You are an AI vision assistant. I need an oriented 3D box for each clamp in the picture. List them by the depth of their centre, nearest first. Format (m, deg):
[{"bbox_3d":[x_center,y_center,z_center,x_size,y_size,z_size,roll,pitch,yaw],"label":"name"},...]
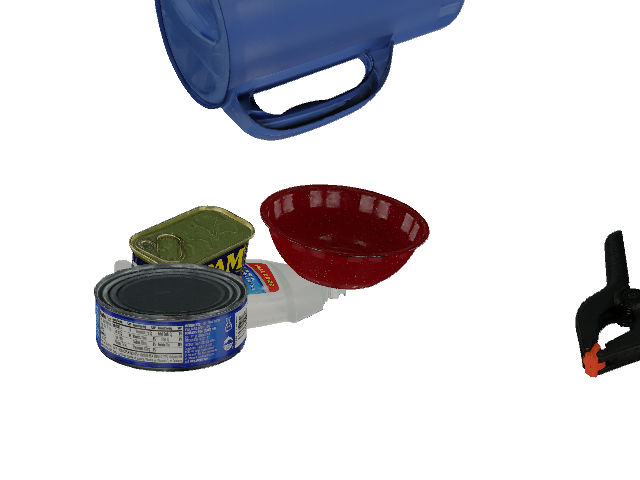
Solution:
[{"bbox_3d":[0.283,0.055,0.990,0.171,0.039,0.120,-36,41,-26],"label":"clamp"}]

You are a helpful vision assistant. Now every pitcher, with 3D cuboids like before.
[{"bbox_3d":[0.000,-0.190,0.869,0.242,0.149,0.145,-20,37,-25],"label":"pitcher"}]

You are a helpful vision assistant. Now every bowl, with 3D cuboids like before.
[{"bbox_3d":[0.020,0.002,1.017,0.162,0.055,0.162,6,24,-3],"label":"bowl"}]

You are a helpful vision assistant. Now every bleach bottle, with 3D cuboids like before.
[{"bbox_3d":[-0.099,0.057,1.180,0.250,0.068,0.102,-6,36,-6],"label":"bleach bottle"}]

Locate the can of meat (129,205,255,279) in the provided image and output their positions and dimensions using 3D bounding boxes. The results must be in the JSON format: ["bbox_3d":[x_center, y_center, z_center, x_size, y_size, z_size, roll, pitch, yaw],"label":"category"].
[{"bbox_3d":[-0.102,0.031,0.826,0.057,0.084,0.101,27,33,26],"label":"can of meat"}]

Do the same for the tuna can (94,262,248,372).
[{"bbox_3d":[-0.083,0.042,0.600,0.086,0.034,0.086,2,18,-1],"label":"tuna can"}]
